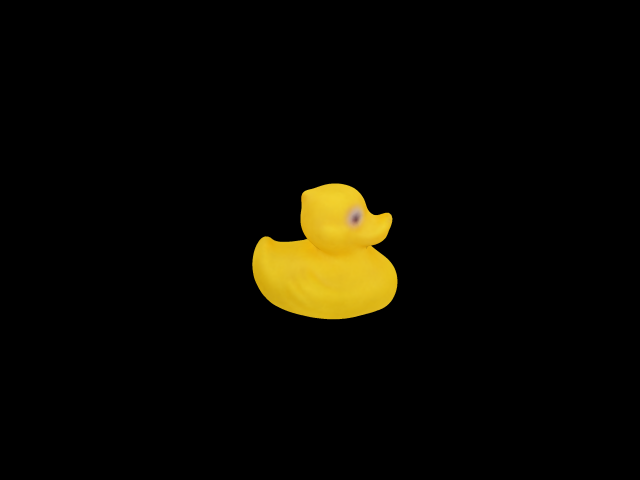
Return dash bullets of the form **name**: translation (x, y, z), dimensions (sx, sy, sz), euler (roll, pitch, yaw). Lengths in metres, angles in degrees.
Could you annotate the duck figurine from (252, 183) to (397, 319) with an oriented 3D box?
- **duck figurine**: translation (0.004, 0.001, 0.400), dimensions (0.104, 0.086, 0.077), euler (3, 32, 5)
